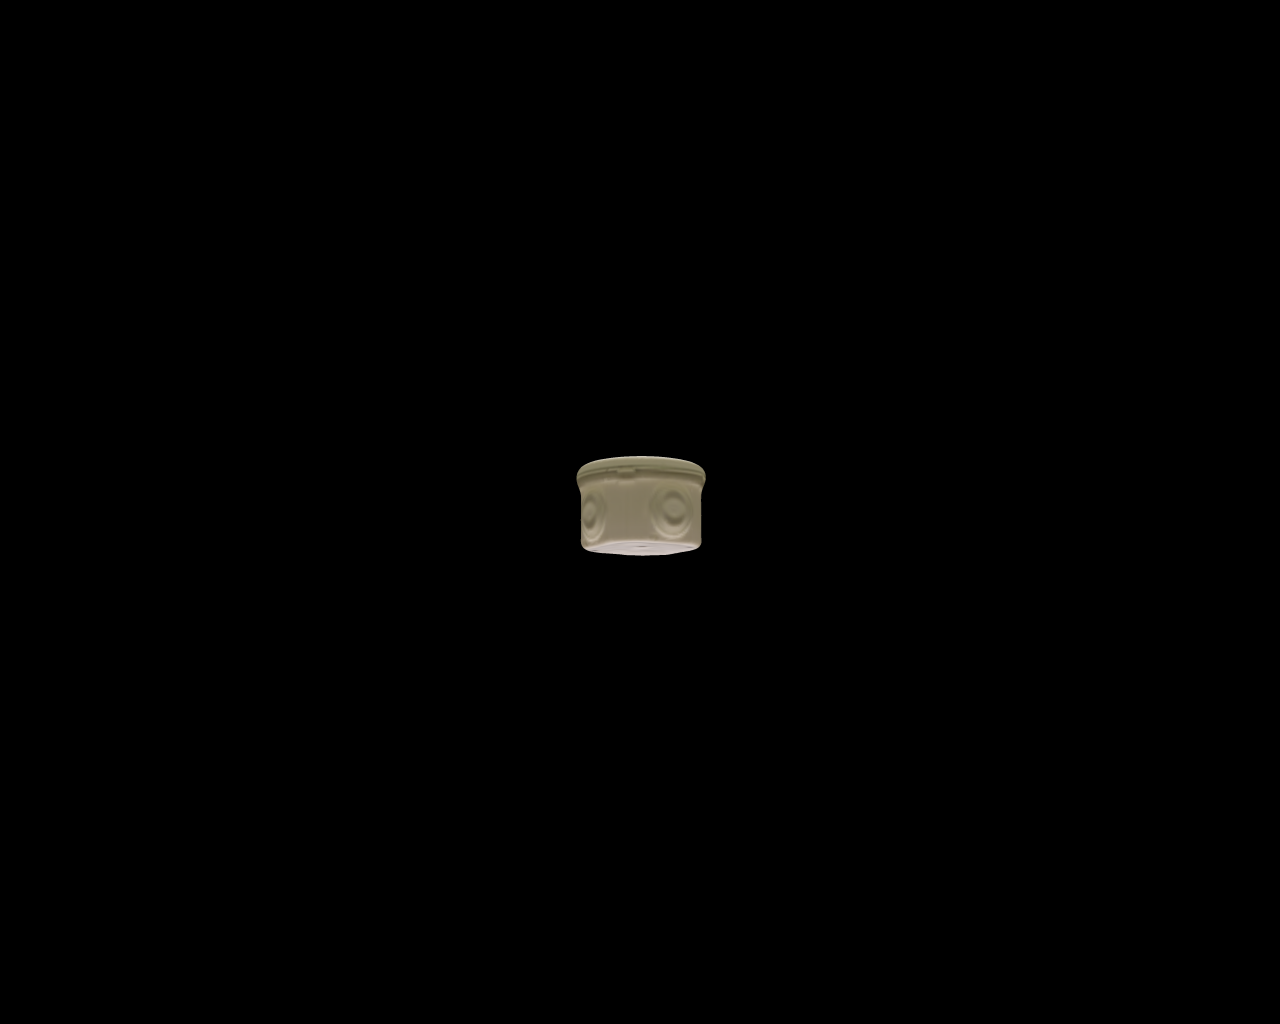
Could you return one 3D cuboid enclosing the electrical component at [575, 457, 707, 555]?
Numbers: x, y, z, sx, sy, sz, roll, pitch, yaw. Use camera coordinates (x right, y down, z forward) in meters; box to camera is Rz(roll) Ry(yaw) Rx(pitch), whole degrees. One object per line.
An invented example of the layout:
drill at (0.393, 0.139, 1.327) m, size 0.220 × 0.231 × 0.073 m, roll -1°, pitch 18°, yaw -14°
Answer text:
electrical component at (0.001, -0.003, 0.650) m, size 0.080 × 0.051 × 0.080 m, roll 0°, pitch -9°, yaw 0°
